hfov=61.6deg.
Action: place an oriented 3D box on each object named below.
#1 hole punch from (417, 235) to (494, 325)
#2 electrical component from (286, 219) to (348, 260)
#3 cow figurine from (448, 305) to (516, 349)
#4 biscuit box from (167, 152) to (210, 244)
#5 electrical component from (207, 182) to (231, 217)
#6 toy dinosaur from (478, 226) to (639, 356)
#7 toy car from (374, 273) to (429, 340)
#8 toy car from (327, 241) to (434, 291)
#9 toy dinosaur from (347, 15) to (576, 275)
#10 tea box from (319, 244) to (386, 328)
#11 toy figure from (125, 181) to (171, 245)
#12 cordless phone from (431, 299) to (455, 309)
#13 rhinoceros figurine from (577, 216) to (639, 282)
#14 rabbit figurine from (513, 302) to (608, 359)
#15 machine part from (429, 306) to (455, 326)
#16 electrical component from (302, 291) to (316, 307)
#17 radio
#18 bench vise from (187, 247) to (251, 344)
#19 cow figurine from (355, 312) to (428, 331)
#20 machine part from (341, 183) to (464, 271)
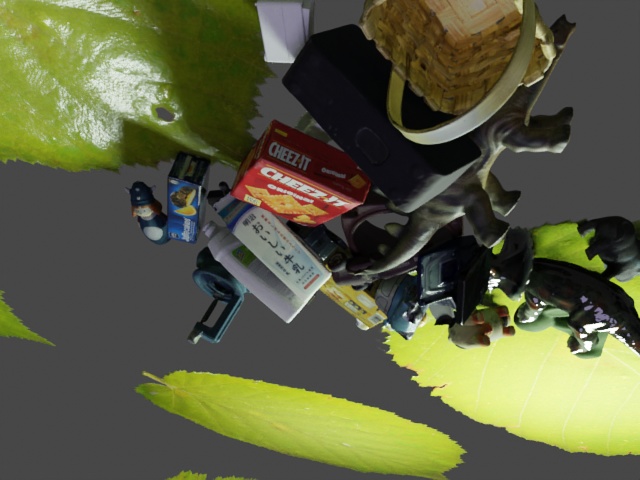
[{"bbox_3d":[0.218,0.057,0.869,0.092,0.116,0.142,18,129,37],"label":"hole punch"},{"bbox_3d":[-0.002,-0.003,0.984,0.119,0.048,0.074,40,174,44],"label":"electrical component"},{"bbox_3d":[0.341,0.183,1.140,0.195,0.085,0.127,-7,171,-44],"label":"cow figurine"},{"bbox_3d":[-0.244,-0.070,0.989,0.059,0.063,0.202,15,146,-6],"label":"biscuit box"},{"bbox_3d":[-0.178,-0.074,1.002,0.063,0.021,0.093,-1,145,17],"label":"electrical component"},{"bbox_3d":[0.436,0.099,0.916,0.405,0.131,0.192,23,162,25],"label":"toy dinosaur"},{"bbox_3d":[0.151,0.109,0.991,0.103,0.109,0.161,27,163,16],"label":"toy car"},{"bbox_3d":[0.108,0.045,0.926,0.202,0.053,0.089,-14,137,33],"label":"toy car"},{"bbox_3d":[0.184,-0.087,0.746,0.199,0.105,0.470,32,123,9],"label":"toy dinosaur"},{"bbox_3d":[0.073,0.093,1.096,0.169,0.068,0.098,40,142,-6],"label":"tea box"},{"bbox_3d":[-0.331,-0.051,1.048,0.064,0.058,0.154,-28,146,-14],"label":"toy figure"},{"bbox_3d":[0.205,0.087,1.089,0.184,0.089,0.146,-5,144,28],"label":"cordless phone"},{"bbox_3d":[0.524,0.021,0.922,0.112,0.073,0.190,-32,128,31],"label":"rhinoceros figurine"},{"bbox_3d":[0.484,0.156,1.080,0.170,0.121,0.158,2,140,7],"label":"rabbit figurine"},{"bbox_3d":[0.272,0.145,1.195,0.084,0.039,0.138,-6,142,14],"label":"machine part"},{"bbox_3d":[-0.054,0.131,1.251,0.078,0.045,0.102,23,144,-16],"label":"electrical component"},{"bbox_3d":[0.072,-0.146,0.634,0.229,0.131,0.073,47,131,7],"label":"radio"},{"bbox_3d":[-0.183,0.121,1.117,0.224,0.240,0.128,31,148,-2],"label":"bench vise"},{"bbox_3d":[0.158,0.154,1.215,0.167,0.068,0.098,-1,139,14],"label":"cow figurine"},{"bbox_3d":[0.145,-0.028,0.929,0.201,0.087,0.201,-1,146,15],"label":"machine part"}]
